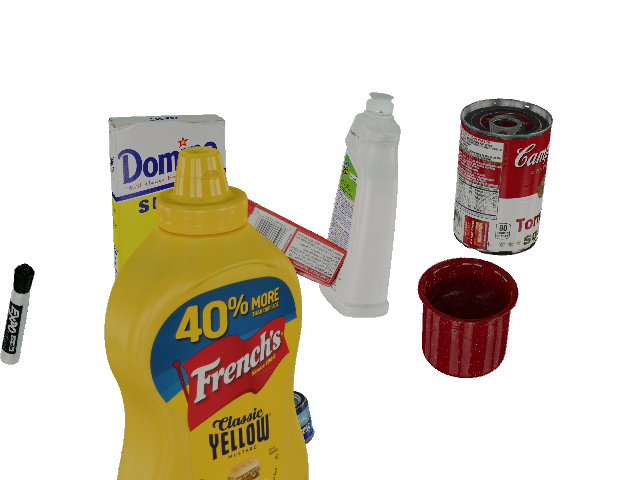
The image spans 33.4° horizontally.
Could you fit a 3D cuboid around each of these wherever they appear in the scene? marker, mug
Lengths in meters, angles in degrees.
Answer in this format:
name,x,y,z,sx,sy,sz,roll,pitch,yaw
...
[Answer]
name,x,y,z,sx,sy,sz,roll,pitch,yaw
marker,-0.296,0.072,1.043,0.020,0.121,0.020,14,34,-10
mug,0.136,0.069,1.025,0.093,0.081,0.117,-8,39,-7

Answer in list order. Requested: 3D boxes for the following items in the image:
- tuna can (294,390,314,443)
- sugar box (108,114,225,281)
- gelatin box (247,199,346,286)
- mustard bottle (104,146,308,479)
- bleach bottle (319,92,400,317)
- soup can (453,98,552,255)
name,x,y,z,sx,sy,sz,roll,pitch,yaw
tuna can,-0.050,0.162,0.945,0.086,0.034,0.086,-10,10,2
sugar box,-0.125,-0.014,0.885,0.093,0.176,0.048,-4,16,-16
gelatin box,-0.037,-0.005,0.705,0.089,0.030,0.073,27,0,-40
mustard bottle,-0.052,0.051,0.496,0.096,0.192,0.058,-14,22,-35
bleach bottle,0.054,-0.044,1.237,0.068,0.251,0.103,0,22,-23
soup can,0.137,-0.048,0.815,0.068,0.102,0.068,0,30,0
